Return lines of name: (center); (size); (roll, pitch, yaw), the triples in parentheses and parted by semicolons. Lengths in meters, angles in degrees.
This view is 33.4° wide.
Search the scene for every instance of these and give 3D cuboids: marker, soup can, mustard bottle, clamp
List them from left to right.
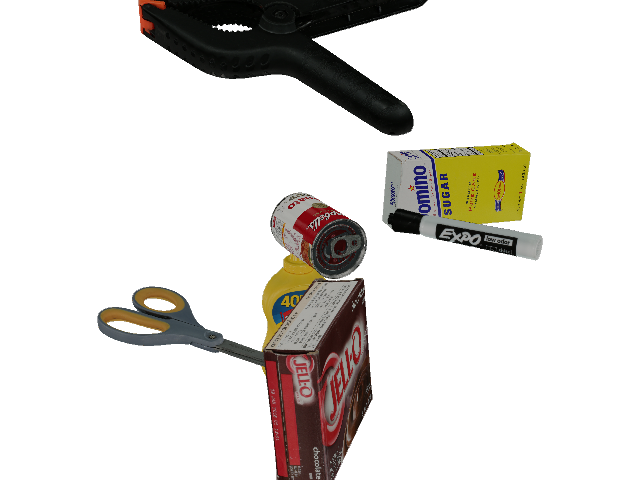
clamp: (-0.024, -0.138, 0.744); (0.210, 0.164, 0.036); (3, -43, -1)
mustard bottle: (-0.031, 0.095, 1.449); (0.096, 0.192, 0.058); (-4, 22, -15)
soup can: (-0.003, -0.007, 1.172); (0.068, 0.068, 0.102); (0, 19, -30)
marker: (0.108, -0.006, 0.815); (0.121, 0.020, 0.020); (12, 5, 25)

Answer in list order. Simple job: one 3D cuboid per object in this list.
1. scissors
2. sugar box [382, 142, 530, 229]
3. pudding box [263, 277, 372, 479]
scissors: (-0.103, 0.081, 0.983); (0.202, 0.016, 0.096); (9, 29, 4)
sugar box: (0.166, -0.065, 1.302); (0.176, 0.093, 0.048); (-7, 24, -22)
pudding box: (0.001, 0.084, 0.662); (0.039, 0.090, 0.113); (1, 21, 14)
